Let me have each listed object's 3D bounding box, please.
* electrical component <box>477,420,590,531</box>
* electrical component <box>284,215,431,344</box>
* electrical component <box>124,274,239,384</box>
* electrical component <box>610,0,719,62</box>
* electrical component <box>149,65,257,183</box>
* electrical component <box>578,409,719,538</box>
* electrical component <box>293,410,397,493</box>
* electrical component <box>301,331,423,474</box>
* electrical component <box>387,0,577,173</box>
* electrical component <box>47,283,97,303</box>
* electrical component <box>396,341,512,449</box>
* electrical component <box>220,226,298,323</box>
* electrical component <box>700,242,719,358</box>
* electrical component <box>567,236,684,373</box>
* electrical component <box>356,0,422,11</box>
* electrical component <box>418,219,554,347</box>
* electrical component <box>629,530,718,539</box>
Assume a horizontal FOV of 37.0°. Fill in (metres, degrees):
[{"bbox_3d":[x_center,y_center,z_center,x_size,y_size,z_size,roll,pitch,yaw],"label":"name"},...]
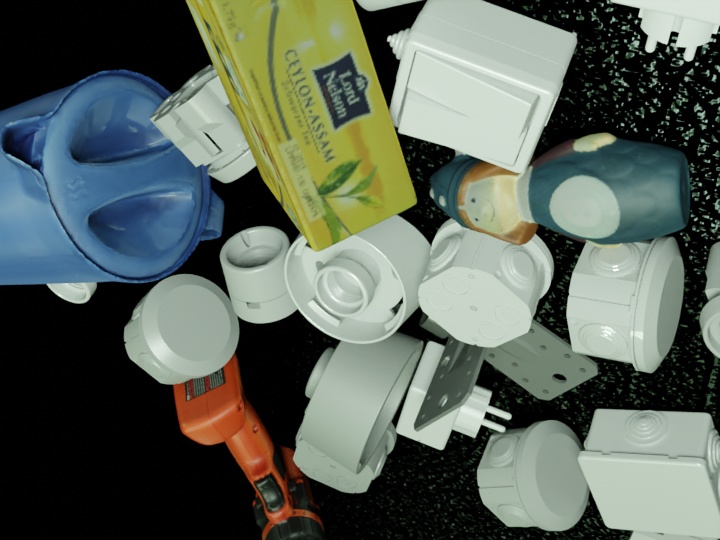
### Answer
[{"bbox_3d":[0.131,0.154,0.805,0.051,0.080,0.080,-16,126,47],"label":"electrical component"},{"bbox_3d":[0.000,0.000,0.733,0.099,0.064,0.099,14,127,20],"label":"electrical component"},{"bbox_3d":[-0.139,0.047,0.833,0.080,0.080,0.051,39,145,-16],"label":"electrical component"},{"bbox_3d":[0.151,-0.129,0.496,0.066,0.047,0.076,16,141,12],"label":"electrical component"},{"bbox_3d":[-0.084,-0.091,0.662,0.078,0.058,0.057,-21,120,42],"label":"electrical component"},{"bbox_3d":[0.213,0.144,0.771,0.100,0.048,0.099,-2,134,31],"label":"electrical component"},{"bbox_3d":[-0.014,0.143,0.894,0.080,0.051,0.080,15,140,13],"label":"electrical component"},{"bbox_3d":[-0.004,0.087,0.784,0.060,0.108,0.108,26,142,10],"label":"electrical component"},{"bbox_3d":[0.056,-0.101,0.570,0.096,0.061,0.061,22,142,6],"label":"electrical component"},{"bbox_3d":[-0.219,-0.003,0.845,0.040,0.046,0.040,15,140,13],"label":"electrical component"},{"bbox_3d":[0.074,0.100,0.800,0.077,0.047,0.065,21,141,6],"label":"electrical component"},{"bbox_3d":[-0.069,0.002,0.763,0.055,0.055,0.047,7,134,23],"label":"electrical component"},{"bbox_3d":[0.227,0.019,0.615,0.058,0.057,0.078,-5,132,33],"label":"electrical component"},{"bbox_3d":[0.158,0.017,0.635,0.051,0.080,0.080,10,139,28],"label":"electrical component"},{"bbox_3d":[0.023,-0.159,0.529,0.047,0.055,0.055,-2,134,26],"label":"electrical component"},{"bbox_3d":[0.080,0.007,0.687,0.080,0.051,0.080,15,141,13],"label":"electrical component"},{"bbox_3d":[0.245,0.207,0.814,0.081,0.063,0.042,17,142,12],"label":"electrical component"}]
